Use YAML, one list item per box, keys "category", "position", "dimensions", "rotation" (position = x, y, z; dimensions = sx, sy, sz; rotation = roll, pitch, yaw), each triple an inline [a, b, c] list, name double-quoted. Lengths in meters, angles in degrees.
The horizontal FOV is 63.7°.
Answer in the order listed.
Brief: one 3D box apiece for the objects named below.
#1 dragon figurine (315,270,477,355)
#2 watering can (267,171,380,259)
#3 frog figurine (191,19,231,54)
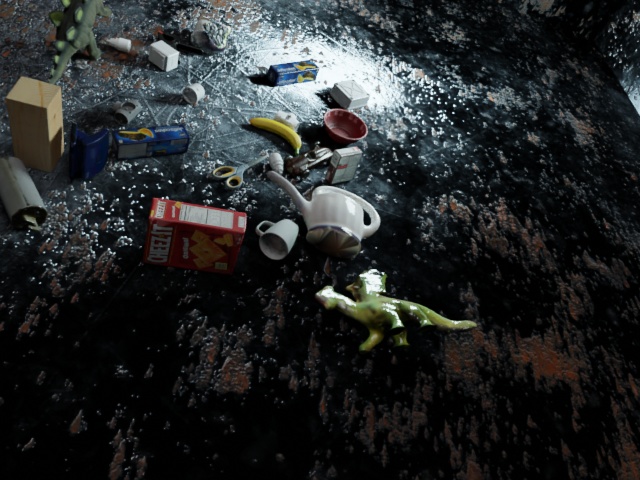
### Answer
- category: "dragon figurine"
  position: [0.178, 0.158, 1.308]
  dimensions: [0.411, 0.119, 0.248]
  rotation: [-1, 43, -25]
- category: "watering can"
  position: [0.004, -0.072, 1.428]
  dimensions: [0.347, 0.101, 0.230]
  rotation: [17, 46, -10]
- category: "frog figurine"
  position: [-0.410, -0.736, 1.869]
  dimensions: [0.139, 0.120, 0.160]
  rotation: [-33, 33, -31]
